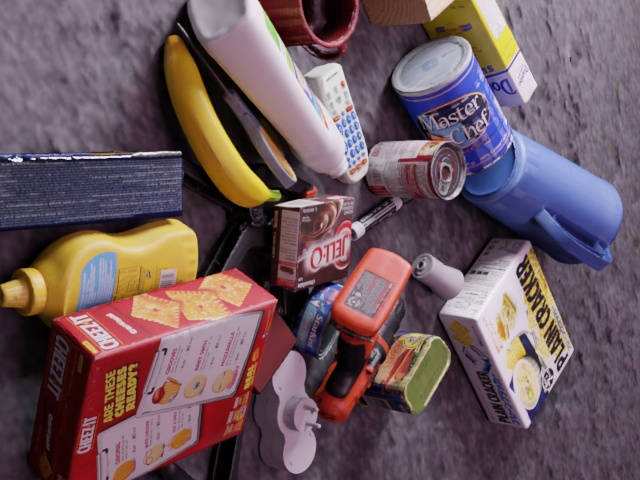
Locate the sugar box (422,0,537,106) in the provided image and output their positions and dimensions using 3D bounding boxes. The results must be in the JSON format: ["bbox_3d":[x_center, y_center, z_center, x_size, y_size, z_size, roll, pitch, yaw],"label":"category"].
[{"bbox_3d":[0.195,-0.242,1.339,0.048,0.094,0.176,-55,129,-27],"label":"sugar box"}]

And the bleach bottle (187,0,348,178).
[{"bbox_3d":[-0.040,-0.154,1.103,0.250,0.068,0.102,50,14,-45],"label":"bleach bottle"}]

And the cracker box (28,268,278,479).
[{"bbox_3d":[-0.151,0.128,0.974,0.213,0.072,0.164,-14,130,-46],"label":"cracker box"}]

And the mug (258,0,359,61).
[{"bbox_3d":[-0.014,-0.236,1.119,0.117,0.082,0.093,54,56,-36],"label":"mug"}]

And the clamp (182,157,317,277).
[{"bbox_3d":[-0.083,-0.035,1.096,0.209,0.036,0.164,-31,111,-44],"label":"clamp"}]

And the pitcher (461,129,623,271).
[{"bbox_3d":[0.297,-0.055,1.435,0.242,0.149,0.145,24,78,-43],"label":"pitcher"}]

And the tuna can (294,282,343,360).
[{"bbox_3d":[0.002,0.087,1.174,0.086,0.034,0.086,-60,165,-29],"label":"tuna can"}]

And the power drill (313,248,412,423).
[{"bbox_3d":[0.055,0.093,1.183,0.184,0.057,0.188,-58,164,-34],"label":"power drill"}]

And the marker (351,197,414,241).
[{"bbox_3d":[0.074,-0.033,1.280,0.120,0.020,0.020,-35,118,-40],"label":"marker"}]

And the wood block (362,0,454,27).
[{"bbox_3d":[0.137,-0.343,1.268,0.205,0.091,0.090,-46,126,-35],"label":"wood block"}]

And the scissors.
[{"bbox_3d":[-0.083,-0.141,1.080,0.201,0.016,0.096,56,9,-17],"label":"scissors"}]

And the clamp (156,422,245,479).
[{"bbox_3d":[-0.114,0.265,1.087,0.120,0.039,0.171,-17,106,-43],"label":"clamp"}]

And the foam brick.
[{"bbox_3d":[-0.071,0.114,1.110,0.078,0.053,0.051,-53,128,-30],"label":"foam brick"}]

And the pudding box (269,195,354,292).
[{"bbox_3d":[-0.007,0.001,1.133,0.113,0.039,0.090,-12,108,-56],"label":"pudding box"}]

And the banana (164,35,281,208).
[{"bbox_3d":[-0.105,-0.103,1.040,0.197,0.037,0.069,59,19,-19],"label":"banana"}]

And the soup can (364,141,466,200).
[{"bbox_3d":[0.110,-0.082,1.253,0.068,0.102,0.068,-5,97,-47],"label":"soup can"}]

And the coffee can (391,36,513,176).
[{"bbox_3d":[0.162,-0.162,1.303,0.102,0.103,0.140,-57,131,-28],"label":"coffee can"}]

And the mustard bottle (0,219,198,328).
[{"bbox_3d":[-0.200,0.037,0.954,0.191,0.058,0.096,-9,124,-46],"label":"mustard bottle"}]

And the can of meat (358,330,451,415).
[{"bbox_3d":[0.096,0.156,1.273,0.102,0.084,0.057,-56,130,-28],"label":"can of meat"}]
